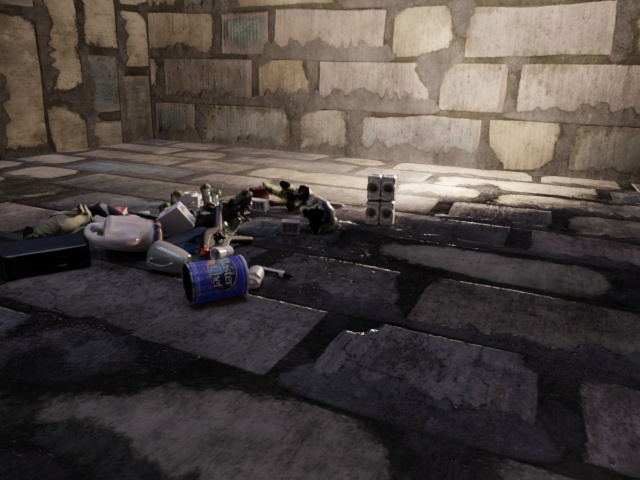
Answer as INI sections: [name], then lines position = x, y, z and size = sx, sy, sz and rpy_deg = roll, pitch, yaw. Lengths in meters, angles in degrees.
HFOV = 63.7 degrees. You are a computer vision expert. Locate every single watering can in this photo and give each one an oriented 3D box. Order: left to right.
[watering can]
position = -0.602, -0.030, 1.585
size = 0.224, 0.103, 0.351
rpy_deg = 6, 11, -23

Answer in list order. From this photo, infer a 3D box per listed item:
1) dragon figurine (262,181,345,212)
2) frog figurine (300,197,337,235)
[dragon figurine]
position = -0.070, -0.186, 2.200
size = 0.411, 0.121, 0.244
rpy_deg = 15, 11, 13
[frog figurine]
position = 0.006, -0.094, 1.876
size = 0.138, 0.121, 0.160
rpy_deg = 40, 17, 10
